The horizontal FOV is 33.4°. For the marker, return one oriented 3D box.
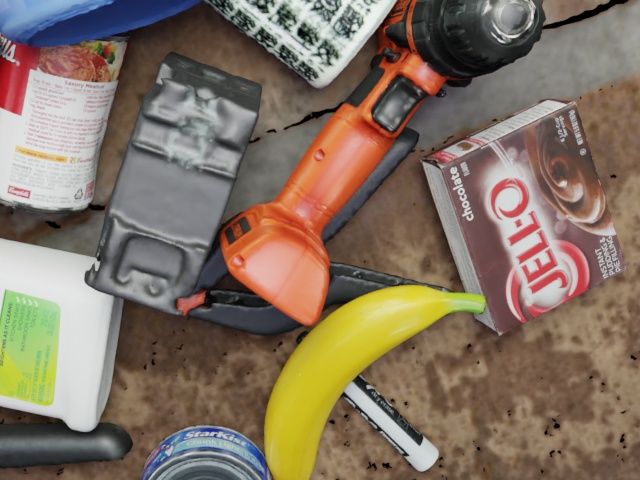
[{"bbox_3d":[0.029,0.101,0.674,0.020,0.020,0.121,-42,105,10],"label":"marker"}]

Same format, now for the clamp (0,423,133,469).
[{"bbox_3d":[-0.240,0.148,0.668,0.210,0.036,0.165,23,112,-6],"label":"clamp"}]

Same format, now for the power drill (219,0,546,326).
[{"bbox_3d":[0.027,-0.050,0.528,0.057,0.184,0.187,37,92,-10],"label":"power drill"}]

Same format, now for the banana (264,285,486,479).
[{"bbox_3d":[0.011,0.086,0.634,0.069,0.037,0.198,35,122,-10],"label":"banana"}]

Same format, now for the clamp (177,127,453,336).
[{"bbox_3d":[-0.004,0.001,0.632,0.171,0.039,0.120,-10,101,-7],"label":"clamp"}]

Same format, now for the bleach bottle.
[{"bbox_3d":[-0.246,0.040,0.622,0.250,0.068,0.103,10,106,-3],"label":"bleach bottle"}]

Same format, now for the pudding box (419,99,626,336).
[{"bbox_3d":[0.119,-0.014,0.621,0.090,0.039,0.113,-26,107,-12],"label":"pudding box"}]

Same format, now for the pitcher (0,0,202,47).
[{"bbox_3d":[-0.139,-0.215,0.483,0.149,0.144,0.243,-14,96,30],"label":"pitcher"}]

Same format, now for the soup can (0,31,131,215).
[{"bbox_3d":[-0.148,-0.073,0.587,0.068,0.068,0.102,14,107,-7],"label":"soup can"}]

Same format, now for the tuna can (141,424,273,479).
[{"bbox_3d":[-0.073,0.164,0.682,0.086,0.034,0.086,-1,108,-3],"label":"tuna can"}]
